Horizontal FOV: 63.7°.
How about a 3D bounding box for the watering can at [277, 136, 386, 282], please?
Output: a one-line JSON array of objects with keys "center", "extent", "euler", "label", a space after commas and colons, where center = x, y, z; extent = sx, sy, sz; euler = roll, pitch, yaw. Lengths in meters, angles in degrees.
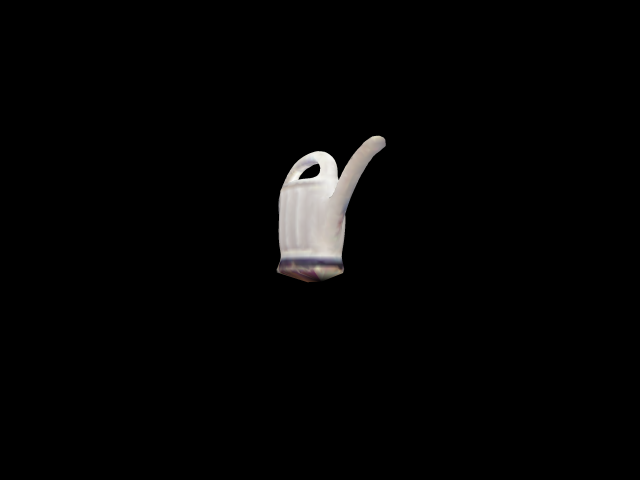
[{"center": [0.003, -0.043, 0.850], "extent": [0.104, 0.225, 0.346], "euler": [3, -6, -26], "label": "watering can"}]
